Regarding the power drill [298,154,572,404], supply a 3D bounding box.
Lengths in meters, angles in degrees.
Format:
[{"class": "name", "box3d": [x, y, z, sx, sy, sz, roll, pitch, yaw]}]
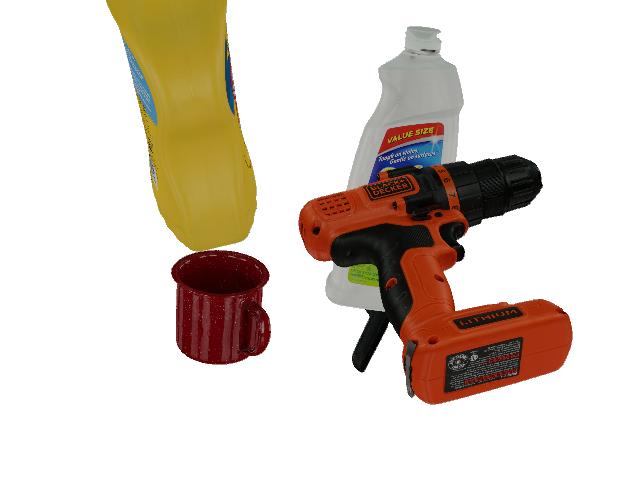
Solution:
[{"class": "power drill", "box3d": [0.095, 0.016, 0.724, 0.184, 0.057, 0.188, -15, 40, -10]}]

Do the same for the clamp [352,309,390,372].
[{"class": "clamp", "box3d": [0.094, 0.076, 1.184, 0.120, 0.171, 0.039, 5, -43, -4]}]

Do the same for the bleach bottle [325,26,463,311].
[{"class": "bleach bottle", "box3d": [0.067, -0.063, 0.948, 0.102, 0.251, 0.068, 7, 19, 2]}]

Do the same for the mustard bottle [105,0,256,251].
[{"class": "mustard bottle", "box3d": [-0.071, -0.088, 0.542, 0.058, 0.096, 0.191, -12, -39, -6]}]

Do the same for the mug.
[{"class": "mug", "box3d": [-0.089, 0.070, 1.023, 0.117, 0.081, 0.093, 26, 33, 37]}]
